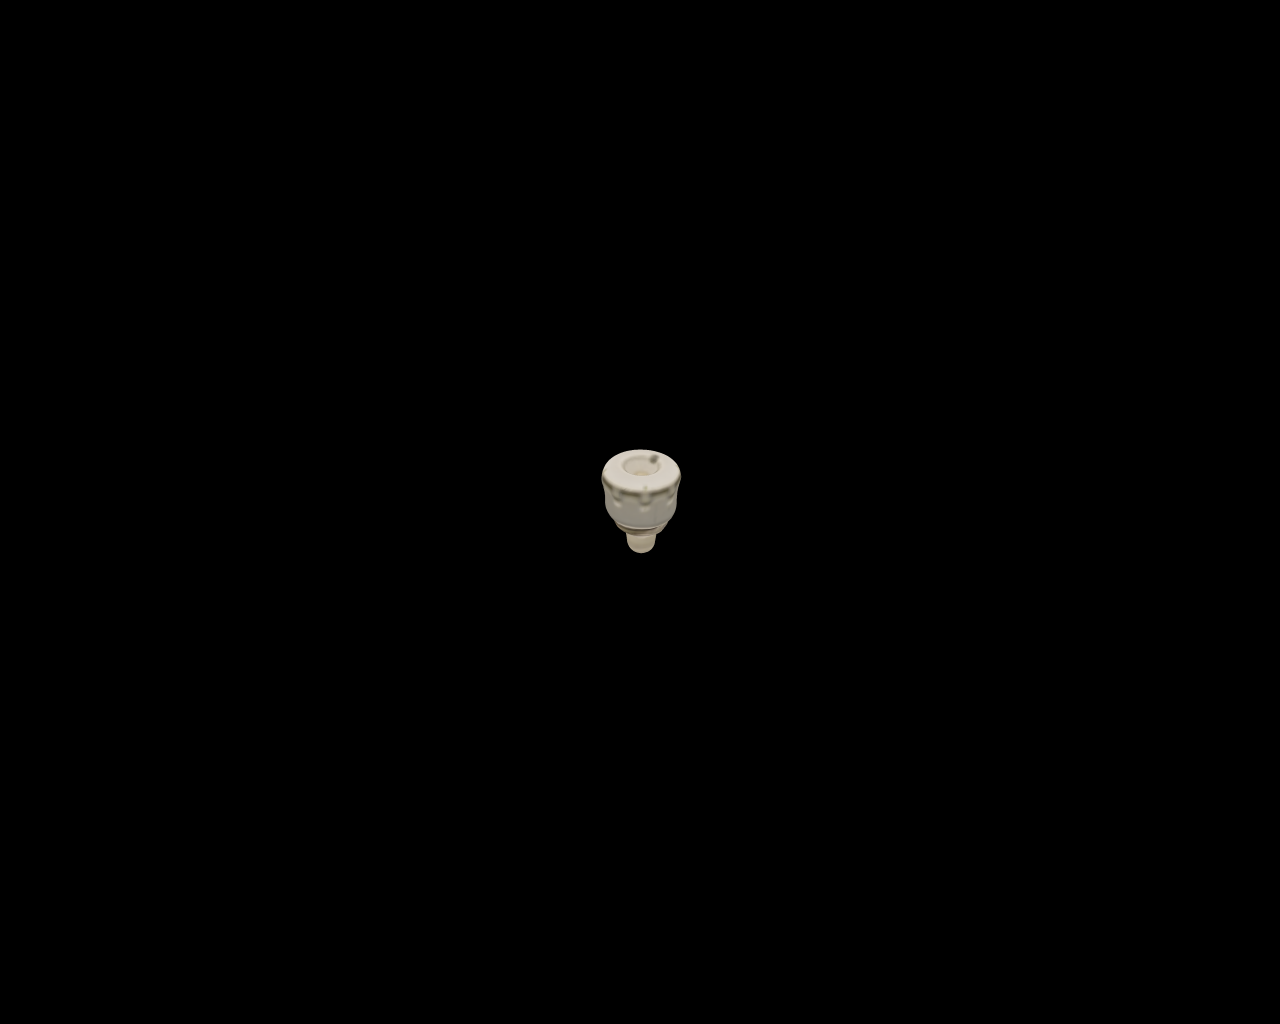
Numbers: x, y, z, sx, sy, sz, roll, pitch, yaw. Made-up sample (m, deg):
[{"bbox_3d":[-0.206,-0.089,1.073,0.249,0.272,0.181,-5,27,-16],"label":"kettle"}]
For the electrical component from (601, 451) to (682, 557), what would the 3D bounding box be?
[{"bbox_3d":[0.001,-0.003,0.650,0.048,0.062,0.048,0,33,0],"label":"electrical component"}]
